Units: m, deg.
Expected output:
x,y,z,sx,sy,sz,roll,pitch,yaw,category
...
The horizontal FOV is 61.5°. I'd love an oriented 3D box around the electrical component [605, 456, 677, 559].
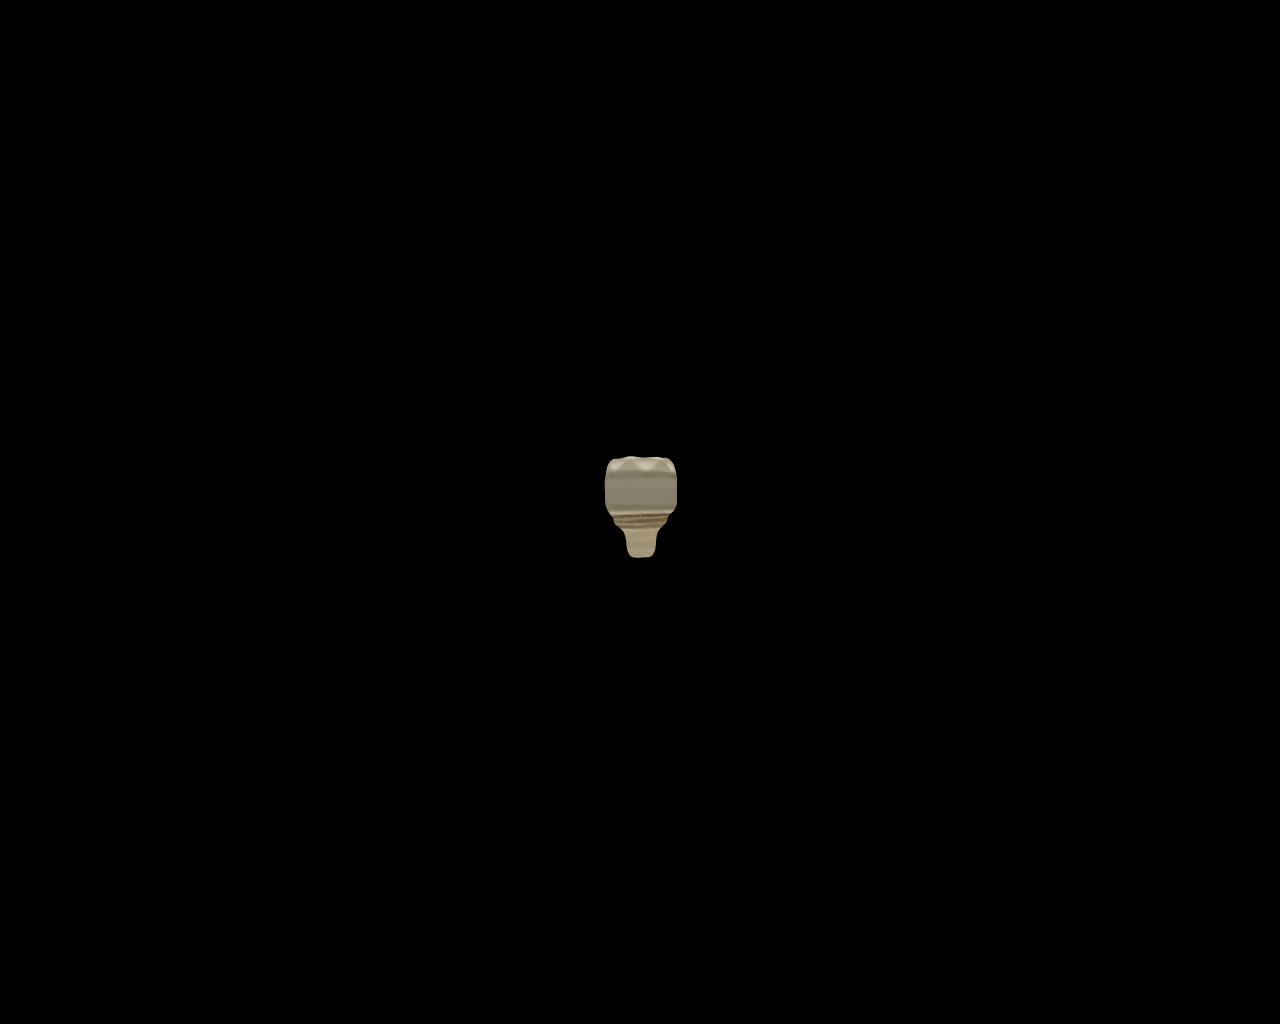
x,y,z,sx,sy,sz,roll,pitch,yaw,category
0.001,-0.003,0.650,0.043,0.062,0.043,0,0,0,electrical component
